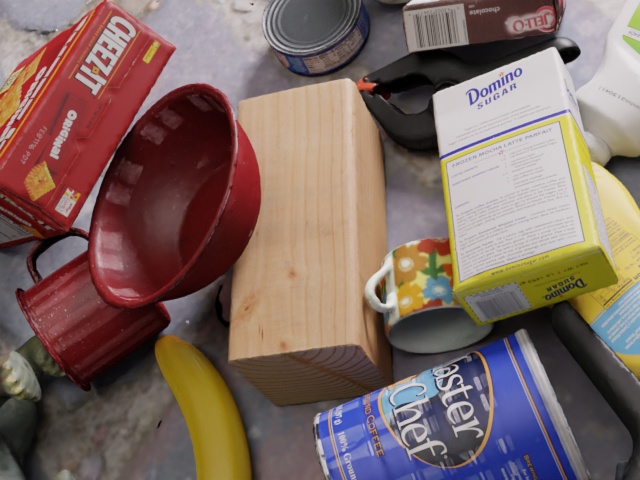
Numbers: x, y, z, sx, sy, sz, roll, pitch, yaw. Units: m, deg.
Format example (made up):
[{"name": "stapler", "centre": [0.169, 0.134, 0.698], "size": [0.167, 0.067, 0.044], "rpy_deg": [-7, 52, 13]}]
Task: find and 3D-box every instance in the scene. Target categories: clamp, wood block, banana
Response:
[{"name": "clamp", "centre": [0.198, 0.113, 0.580], "size": [0.165, 0.036, 0.210], "rpy_deg": [-2, 63, 30]}, {"name": "clamp", "centre": [0.108, -0.109, 0.792], "size": [0.172, 0.039, 0.120], "rpy_deg": [25, 84, 31]}, {"name": "wood block", "centre": [-0.004, 0.001, 0.755], "size": [0.090, 0.090, 0.206], "rpy_deg": [-9, 60, 16]}, {"name": "banana", "centre": [-0.081, 0.148, 0.736], "size": [0.070, 0.037, 0.198], "rpy_deg": [-14, 59, 12]}]

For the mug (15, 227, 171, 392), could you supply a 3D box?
[{"name": "mug", "centre": [-0.171, 0.042, 0.794], "size": [0.081, 0.093, 0.117], "rpy_deg": [-35, 75, -6]}]

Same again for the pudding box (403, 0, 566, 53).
[{"name": "pudding box", "centre": [0.126, -0.174, 0.804], "size": [0.114, 0.039, 0.090], "rpy_deg": [-2, 21, 18]}]

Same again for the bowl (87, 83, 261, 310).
[{"name": "bowl", "centre": [-0.090, -0.022, 0.725], "size": [0.162, 0.055, 0.162], "rpy_deg": [-26, 52, 39]}]

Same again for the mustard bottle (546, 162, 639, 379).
[{"name": "mustard bottle", "centre": [0.202, 0.039, 0.674], "size": [0.096, 0.058, 0.192], "rpy_deg": [-39, 56, -4]}]

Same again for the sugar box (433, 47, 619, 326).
[{"name": "sugar box", "centre": [0.127, -0.038, 0.683], "size": [0.093, 0.048, 0.176], "rpy_deg": [-19, 44, 22]}]

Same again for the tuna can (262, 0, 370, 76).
[{"name": "tuna can", "centre": [-0.003, -0.179, 0.885], "size": [0.086, 0.033, 0.086], "rpy_deg": [-9, 61, 16]}]

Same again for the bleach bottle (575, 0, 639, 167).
[{"name": "bleach bottle", "centre": [0.252, -0.152, 0.758], "size": [0.103, 0.068, 0.251], "rpy_deg": [35, 82, 38]}]

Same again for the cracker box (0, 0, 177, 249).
[{"name": "cracker box", "centre": [-0.216, -0.083, 0.830], "size": [0.214, 0.072, 0.164], "rpy_deg": [-8, 52, 60]}]

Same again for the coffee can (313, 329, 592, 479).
[{"name": "coffee can", "centre": [0.080, 0.127, 0.647], "size": [0.140, 0.102, 0.103], "rpy_deg": [-24, 57, 8]}]
